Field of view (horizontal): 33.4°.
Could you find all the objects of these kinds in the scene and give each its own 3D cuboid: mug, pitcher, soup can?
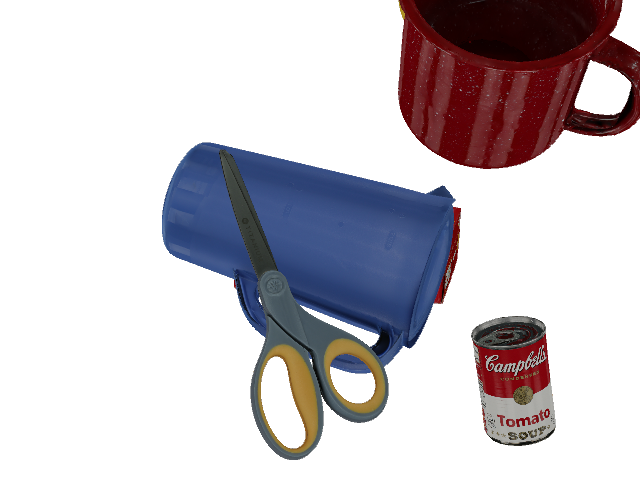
[{"bbox_3d":[0.088,-0.081,0.468,0.117,0.093,0.081,24,-28,13],"label":"mug"},{"bbox_3d":[-0.014,0.005,0.924,0.243,0.145,0.149,17,20,13],"label":"pitcher"},{"bbox_3d":[0.180,0.130,0.991,0.068,0.102,0.068,-9,17,3],"label":"soup can"}]

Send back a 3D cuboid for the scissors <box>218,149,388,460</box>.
[{"bbox_3d":[-0.010,0.036,0.678,0.096,0.202,0.016,-2,-15,-13],"label":"scissors"}]

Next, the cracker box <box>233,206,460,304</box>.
[{"bbox_3d":[0.033,0.007,1.119,0.214,0.072,0.164,5,16,12],"label":"cracker box"}]

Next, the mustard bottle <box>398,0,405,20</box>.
[{"bbox_3d":[0.121,-0.191,0.846,0.192,0.096,0.058,34,-23,25],"label":"mustard bottle"}]
